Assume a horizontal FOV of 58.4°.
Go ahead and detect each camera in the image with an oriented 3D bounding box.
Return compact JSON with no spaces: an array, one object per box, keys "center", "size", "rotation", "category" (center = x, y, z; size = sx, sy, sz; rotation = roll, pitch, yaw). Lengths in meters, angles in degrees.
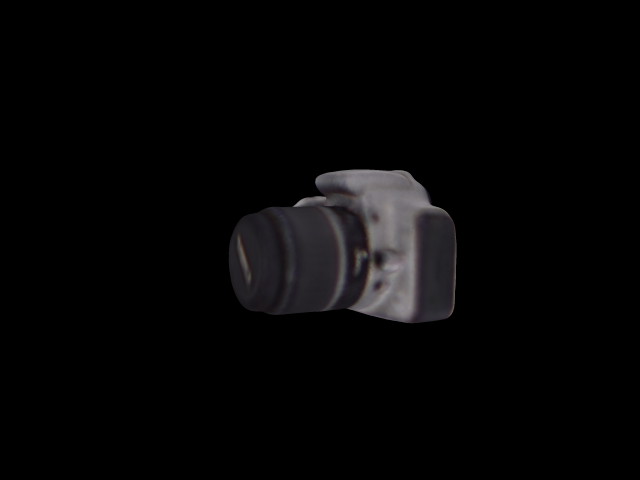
[{"center":[0.004,0.001,0.400],"size":[0.137,0.101,0.142],"rotation":[-2,3,-30],"category":"camera"}]
